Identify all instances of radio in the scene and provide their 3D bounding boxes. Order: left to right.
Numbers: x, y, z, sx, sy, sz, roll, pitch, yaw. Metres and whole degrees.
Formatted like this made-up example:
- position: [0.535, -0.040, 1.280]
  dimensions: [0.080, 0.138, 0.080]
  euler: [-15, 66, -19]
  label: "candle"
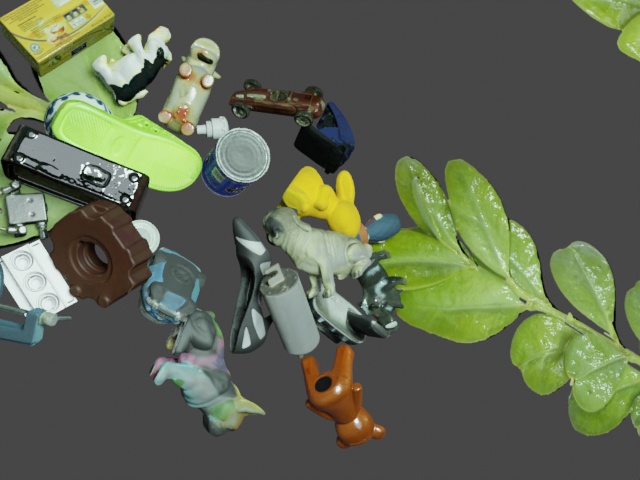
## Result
- position: [-0.416, -0.107, 0.928]
  dimensions: [0.229, 0.131, 0.073]
  euler: [21, 74, -20]
  label: "radio"

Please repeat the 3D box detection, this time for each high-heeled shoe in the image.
- position: [-0.156, 0.092, 1.035]
  dimensions: [0.145, 0.086, 0.248]
  euler: [-33, 108, -31]
  label: "high-heeled shoe"

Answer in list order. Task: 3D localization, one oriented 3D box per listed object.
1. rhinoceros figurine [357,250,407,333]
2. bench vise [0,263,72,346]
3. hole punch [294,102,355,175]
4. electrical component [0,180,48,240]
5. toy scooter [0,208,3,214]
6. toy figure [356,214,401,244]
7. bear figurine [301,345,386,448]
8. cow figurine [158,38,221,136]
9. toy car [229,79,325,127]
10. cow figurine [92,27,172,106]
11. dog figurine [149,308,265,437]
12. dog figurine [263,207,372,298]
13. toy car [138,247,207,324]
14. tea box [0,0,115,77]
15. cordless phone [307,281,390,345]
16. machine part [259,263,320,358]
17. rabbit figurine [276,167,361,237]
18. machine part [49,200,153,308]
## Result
- position: [0.128, 0.111, 1.161]
  dimensions: [0.112, 0.073, 0.190]
  euler: [-31, 103, -32]
  label: "rhinoceros figurine"
- position: [-0.522, 0.118, 0.819]
  dimensions: [0.241, 0.129, 0.223]
  euler: [12, 92, 2]
  label: "bench vise"
- position: [0.021, -0.214, 1.137]
  dimensions: [0.116, 0.142, 0.092]
  euler: [39, 66, -2]
  label: "hole punch"
- position: [-0.513, -0.050, 0.926]
  dimensions: [0.078, 0.045, 0.102]
  euler: [-2, 84, -22]
  label: "electrical component"
- position: [-0.593, -0.028, 0.859]
  dimensions: [0.183, 0.075, 0.135]
  euler: [40, 94, -16]
  label: "toy scooter"
- position: [0.105, -0.014, 1.185]
  dimensions: [0.154, 0.058, 0.064]
  euler: [-18, 84, -19]
  label: "toy figure"
- position: [0.051, 0.328, 1.098]
  dimensions: [0.195, 0.120, 0.132]
  euler: [55, 20, -35]
  label: "bear figurine"
- position: [-0.246, -0.297, 1.045]
  dimensions: [0.085, 0.127, 0.194]
  euler: [22, 90, -17]
  label: "cow figurine"
- position: [-0.089, -0.282, 1.087]
  dimensions: [0.202, 0.053, 0.089]
  euler: [12, 61, 14]
  label: "toy car"
- position: [-0.339, -0.334, 1.026]
  dimensions: [0.167, 0.068, 0.098]
  euler: [-41, 105, -19]
  label: "cow figurine"
- position: [-0.193, 0.251, 0.997]
  dimensions: [0.219, 0.108, 0.191]
  euler: [34, 69, -21]
  label: "dog figurine"
- position: [-0.002, -0.003, 1.041]
  dimensions: [0.172, 0.121, 0.190]
  euler: [-36, 100, -35]
  label: "dog figurine"
- position: [-0.278, 0.099, 0.973]
  dimensions: [0.109, 0.162, 0.103]
  euler: [32, 116, -25]
  label: "toy car"
- position: [-0.472, -0.389, 0.975]
  dimensions: [0.169, 0.068, 0.098]
  euler: [-43, 100, -21]
  label: "tea box"
- position: [0.052, 0.152, 1.070]
  dimensions: [0.146, 0.184, 0.089]
  euler: [41, 74, -14]
  label: "cordless phone"
- position: [-0.056, 0.140, 1.037]
  dimensions: [0.079, 0.079, 0.242]
  euler: [-34, 128, -23]
  label: "machine part"
- position: [0.011, -0.068, 1.119]
  dimensions: [0.173, 0.121, 0.162]
  euler: [33, 47, 4]
  label: "rabbit figurine"
- position: [-0.367, 0.024, 0.894]
  dimensions: [0.179, 0.179, 0.056]
  euler: [58, 27, -7]
  label: "machine part"
